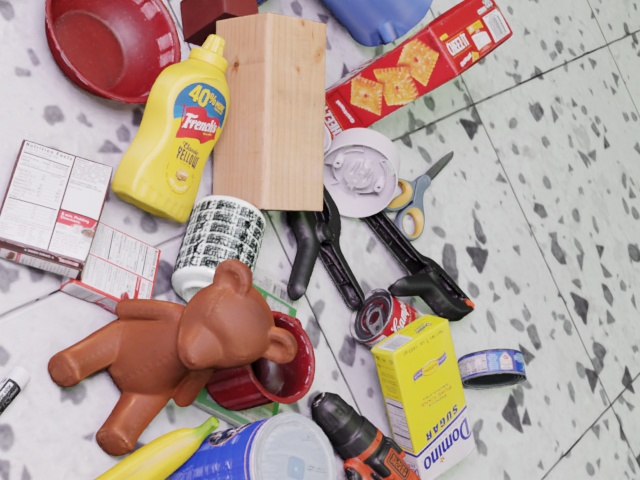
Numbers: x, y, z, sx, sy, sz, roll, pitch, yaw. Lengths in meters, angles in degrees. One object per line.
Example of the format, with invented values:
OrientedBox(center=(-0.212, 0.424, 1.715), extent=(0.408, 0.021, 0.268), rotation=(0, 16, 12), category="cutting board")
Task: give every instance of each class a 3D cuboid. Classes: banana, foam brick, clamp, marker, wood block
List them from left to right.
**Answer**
OrientedBox(center=(-0.288, 0.155, 0.905), extent=(0.020, 0.020, 0.121), rotation=(50, 45, -18), category="marker")
OrientedBox(center=(-0.178, 0.217, 0.955), extent=(0.197, 0.070, 0.037), rotation=(-32, 71, -37), category="banana")
OrientedBox(center=(-0.114, -0.259, 1.213), extent=(0.052, 0.078, 0.051), rotation=(9, 66, -43), category="foam brick")
OrientedBox(center=(-0.056, -0.135, 1.166), extent=(0.090, 0.091, 0.206), rotation=(0, 92, -45), category="wood block")
OrientedBox(center=(-0.008, 0.002, 1.236), extent=(0.120, 0.039, 0.171), rotation=(4, 64, -56), category="clamp")
OrientedBox(center=(0.124, 0.038, 1.340), extent=(0.209, 0.036, 0.164), rotation=(33, 27, -44), category="clamp")

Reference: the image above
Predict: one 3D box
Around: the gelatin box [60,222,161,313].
OrientedBox(center=(-0.202, 0.029, 1.037), extent=(0.089, 0.030, 0.073), rotation=(28, 53, -34), category="gelatin box")

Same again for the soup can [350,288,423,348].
OrientedBox(center=(0.095, 0.110, 1.275), extent=(0.102, 0.069, 0.068), rotation=(33, 53, -33), category="soup can")

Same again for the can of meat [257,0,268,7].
OrientedBox(center=(-0.095, -0.318, 1.252), extent=(0.057, 0.084, 0.102), rotation=(-38, 101, -47), category="can of meat")

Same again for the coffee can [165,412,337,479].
OrientedBox(center=(-0.068, 0.226, 1.006), extent=(0.102, 0.141, 0.103), rotation=(20, 60, -39), category="coffee can")

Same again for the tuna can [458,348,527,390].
OrientedBox(center=(0.219, 0.165, 1.363), extent=(0.086, 0.086, 0.034), rotation=(15, 62, -41), category="tuna can")

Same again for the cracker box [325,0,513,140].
OrientedBox(center=(0.109, -0.212, 1.317), extent=(0.163, 0.214, 0.072), rotation=(-40, 101, -47), category="cracker box")

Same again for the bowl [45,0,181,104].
OrientedBox(center=(-0.223, -0.206, 1.096), extent=(0.161, 0.055, 0.162), rotation=(20, 60, -39), category="bowl")

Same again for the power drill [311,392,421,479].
OrientedBox(center=(0.029, 0.279, 1.145), extent=(0.184, 0.057, 0.187), rotation=(47, 47, -14), category="power drill")

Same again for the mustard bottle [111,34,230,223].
OrientedBox(center=(-0.139, -0.120, 1.086), extent=(0.096, 0.058, 0.191), rotation=(31, 77, -54), category="mustard bottle")

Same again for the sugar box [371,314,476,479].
OrientedBox(center=(0.122, 0.186, 1.235), extent=(0.093, 0.048, 0.176), rotation=(-28, 111, -31), category="sugar box")

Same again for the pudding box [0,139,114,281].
OrientedBox(center=(-0.249, -0.029, 0.989), extent=(0.090, 0.039, 0.113), rotation=(17, 57, -13), category="pudding box")

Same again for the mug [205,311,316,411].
OrientedBox(center=(-0.060, 0.119, 1.081), extent=(0.093, 0.082, 0.117), rotation=(52, 45, -16), category="mug")

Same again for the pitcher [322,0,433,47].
OrientedBox(center=(0.029, -0.366, 1.329), extent=(0.242, 0.149, 0.145), rotation=(38, 83, -46), category="pitcher")

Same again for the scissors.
OrientedBox(center=(0.141, -0.058, 1.431), extent=(0.201, 0.016, 0.096), rotation=(-20, 90, -47), category="scissors")
